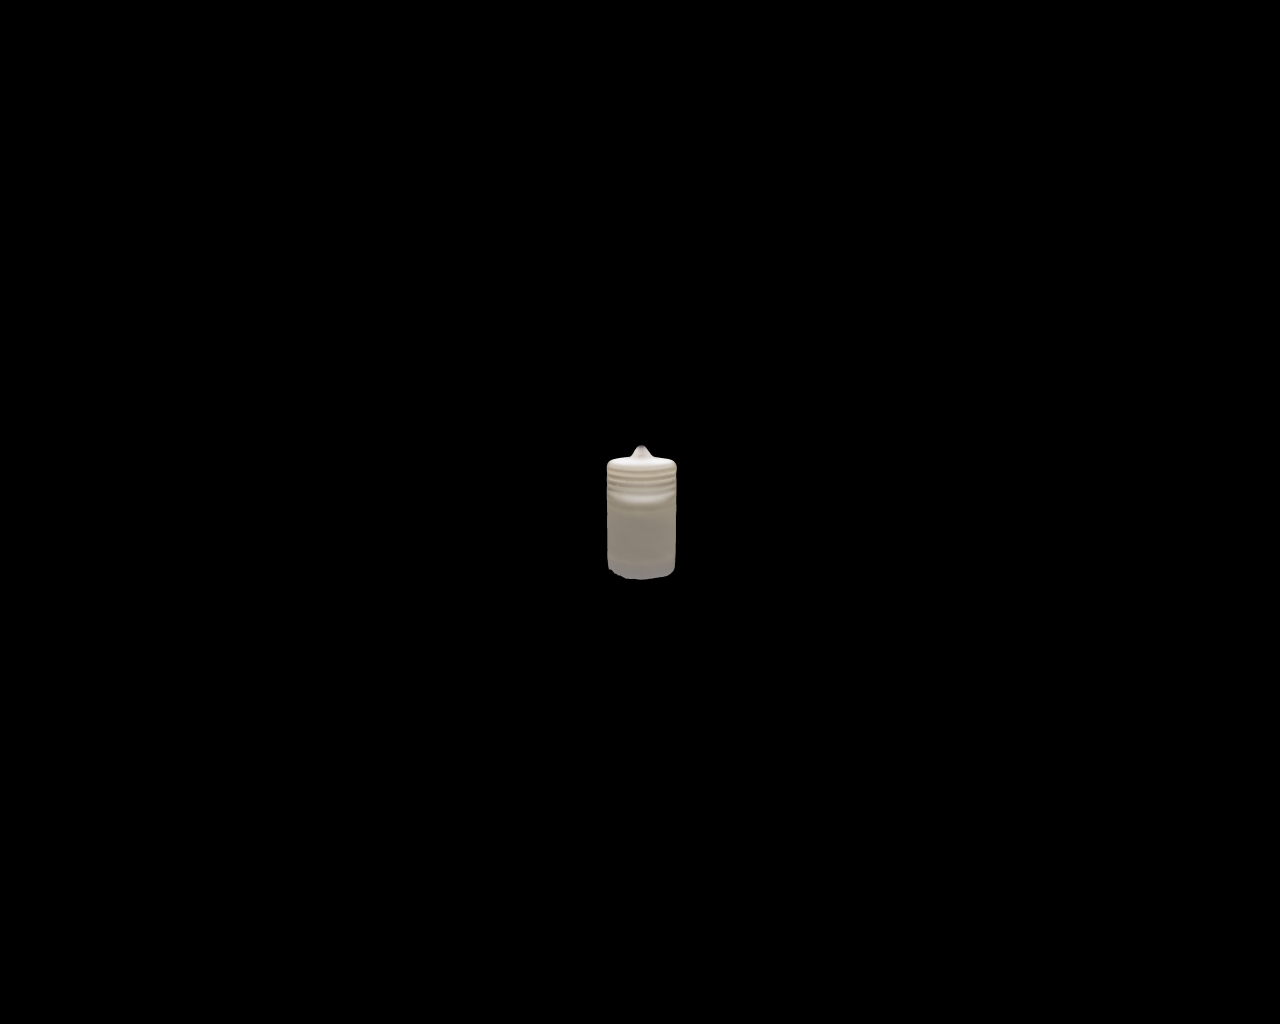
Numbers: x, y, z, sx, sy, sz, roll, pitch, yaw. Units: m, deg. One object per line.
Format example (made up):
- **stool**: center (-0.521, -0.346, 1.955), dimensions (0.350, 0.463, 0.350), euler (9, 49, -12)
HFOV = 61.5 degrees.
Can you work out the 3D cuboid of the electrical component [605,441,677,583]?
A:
- **electrical component**: center (0.001, -0.003, 0.650), dimensions (0.043, 0.080, 0.043), euler (0, 17, 0)
